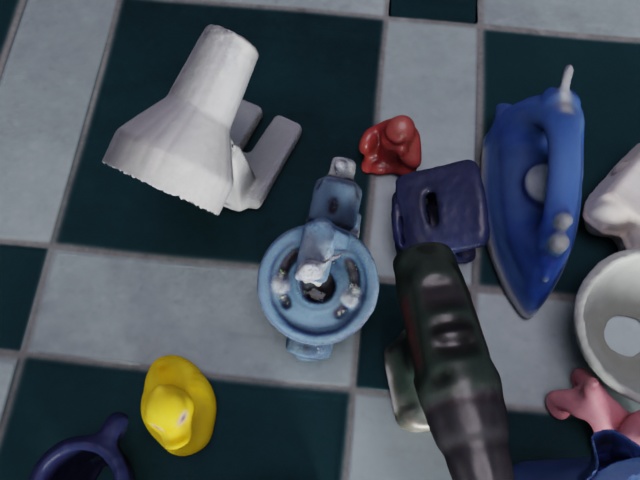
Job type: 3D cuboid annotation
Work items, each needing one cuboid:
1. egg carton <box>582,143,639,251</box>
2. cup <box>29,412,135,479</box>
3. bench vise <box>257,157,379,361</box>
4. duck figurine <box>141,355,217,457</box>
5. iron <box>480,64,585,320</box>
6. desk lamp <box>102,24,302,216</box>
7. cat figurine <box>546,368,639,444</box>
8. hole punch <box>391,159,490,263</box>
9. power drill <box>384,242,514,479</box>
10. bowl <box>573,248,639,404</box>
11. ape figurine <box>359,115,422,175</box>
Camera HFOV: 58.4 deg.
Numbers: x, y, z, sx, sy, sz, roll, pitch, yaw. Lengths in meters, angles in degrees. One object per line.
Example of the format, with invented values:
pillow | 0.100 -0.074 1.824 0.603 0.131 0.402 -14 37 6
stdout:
egg carton | 0.379 -0.047 0.660 0.107 0.069 0.150 41 76 13
cup | -0.211 0.225 0.556 0.091 0.095 0.118 22 73 8
bench vise | -0.007 0.003 0.565 0.121 0.220 0.207 -6 71 -2
duck figurine | -0.150 0.166 0.580 0.077 0.086 0.104 -18 72 -6
iron | 0.248 -0.053 0.624 0.118 0.141 0.258 5 71 2
desk lamp | -0.114 -0.108 0.607 0.118 0.213 0.203 24 73 9
cat figurine | 0.301 0.180 0.556 0.067 0.118 0.127 -42 76 -13
hole punch | 0.131 -0.027 0.642 0.101 0.091 0.108 -3 71 -1
power drill | 0.111 0.127 0.528 0.075 0.208 0.229 -10 71 -3
bowl | 0.342 0.097 0.608 0.167 0.075 0.167 0 71 0
ape figurine | 0.089 -0.115 0.673 0.076 0.092 0.077 -42 75 -13
